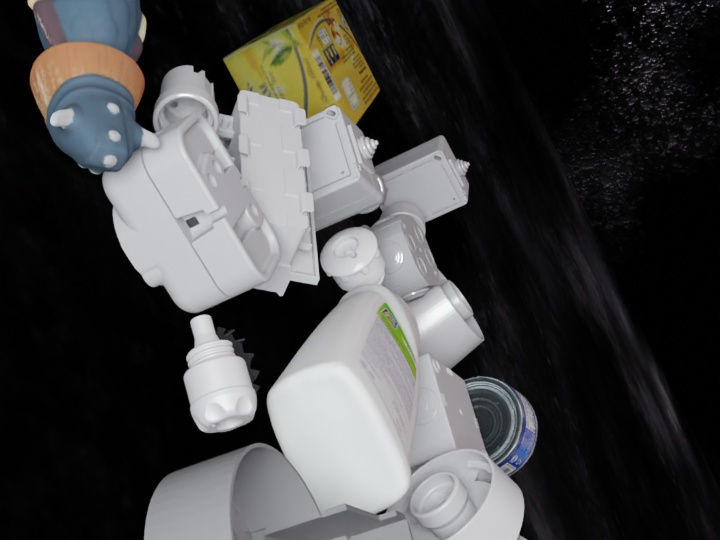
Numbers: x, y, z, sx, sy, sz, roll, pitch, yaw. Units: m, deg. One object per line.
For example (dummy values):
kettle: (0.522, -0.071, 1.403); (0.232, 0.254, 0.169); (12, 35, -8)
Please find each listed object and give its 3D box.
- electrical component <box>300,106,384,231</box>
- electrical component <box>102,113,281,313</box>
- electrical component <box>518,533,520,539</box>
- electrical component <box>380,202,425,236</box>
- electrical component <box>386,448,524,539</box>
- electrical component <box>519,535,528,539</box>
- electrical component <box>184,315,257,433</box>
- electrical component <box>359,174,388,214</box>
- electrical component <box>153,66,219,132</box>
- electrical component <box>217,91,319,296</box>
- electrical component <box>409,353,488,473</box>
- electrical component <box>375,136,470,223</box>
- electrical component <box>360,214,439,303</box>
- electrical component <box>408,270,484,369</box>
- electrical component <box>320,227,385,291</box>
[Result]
electrical component: (-0.027, -0.069, 0.772); (0.061, 0.096, 0.061); (36, 34, -63)
electrical component: (-0.094, -0.028, 0.586); (0.095, 0.059, 0.053); (61, 18, -17)
electrical component: (0.090, 0.202, 0.847); (0.076, 0.047, 0.065); (55, 21, -31)
electrical component: (0.039, -0.032, 1.005); (0.045, 0.045, 0.055); (56, 20, -28)
electrical component: (0.066, 0.174, 0.737); (0.064, 0.099, 0.099); (52, 21, -22)
electrical component: (0.130, 0.267, 0.869); (0.077, 0.044, 0.079); (-131, -141, -60)
electrical component: (-0.077, 0.053, 0.571); (0.035, 0.035, 0.061); (31, 37, -62)
electrical component: (0.005, -0.071, 0.967); (0.040, 0.040, 0.046); (66, 12, 0)
electrical component: (-0.109, -0.103, 0.675); (0.040, 0.040, 0.046); (54, 15, -34)
electrical component: (-0.063, -0.052, 0.679); (0.079, 0.063, 0.121); (11, 44, -18)
electrical component: (0.060, 0.122, 0.861); (0.100, 0.048, 0.099); (40, 30, -56)
electrical component: (0.065, -0.089, 1.066); (0.061, 0.096, 0.061); (60, 19, -19)
electrical component: (0.031, -0.008, 0.937); (0.080, 0.051, 0.080); (55, 21, -32)
electrical component: (0.069, 0.044, 1.002); (0.099, 0.064, 0.099); (52, 10, -13)
electrical component: (0.000, 0.000, 0.852); (0.062, 0.048, 0.048); (58, 18, -46)
